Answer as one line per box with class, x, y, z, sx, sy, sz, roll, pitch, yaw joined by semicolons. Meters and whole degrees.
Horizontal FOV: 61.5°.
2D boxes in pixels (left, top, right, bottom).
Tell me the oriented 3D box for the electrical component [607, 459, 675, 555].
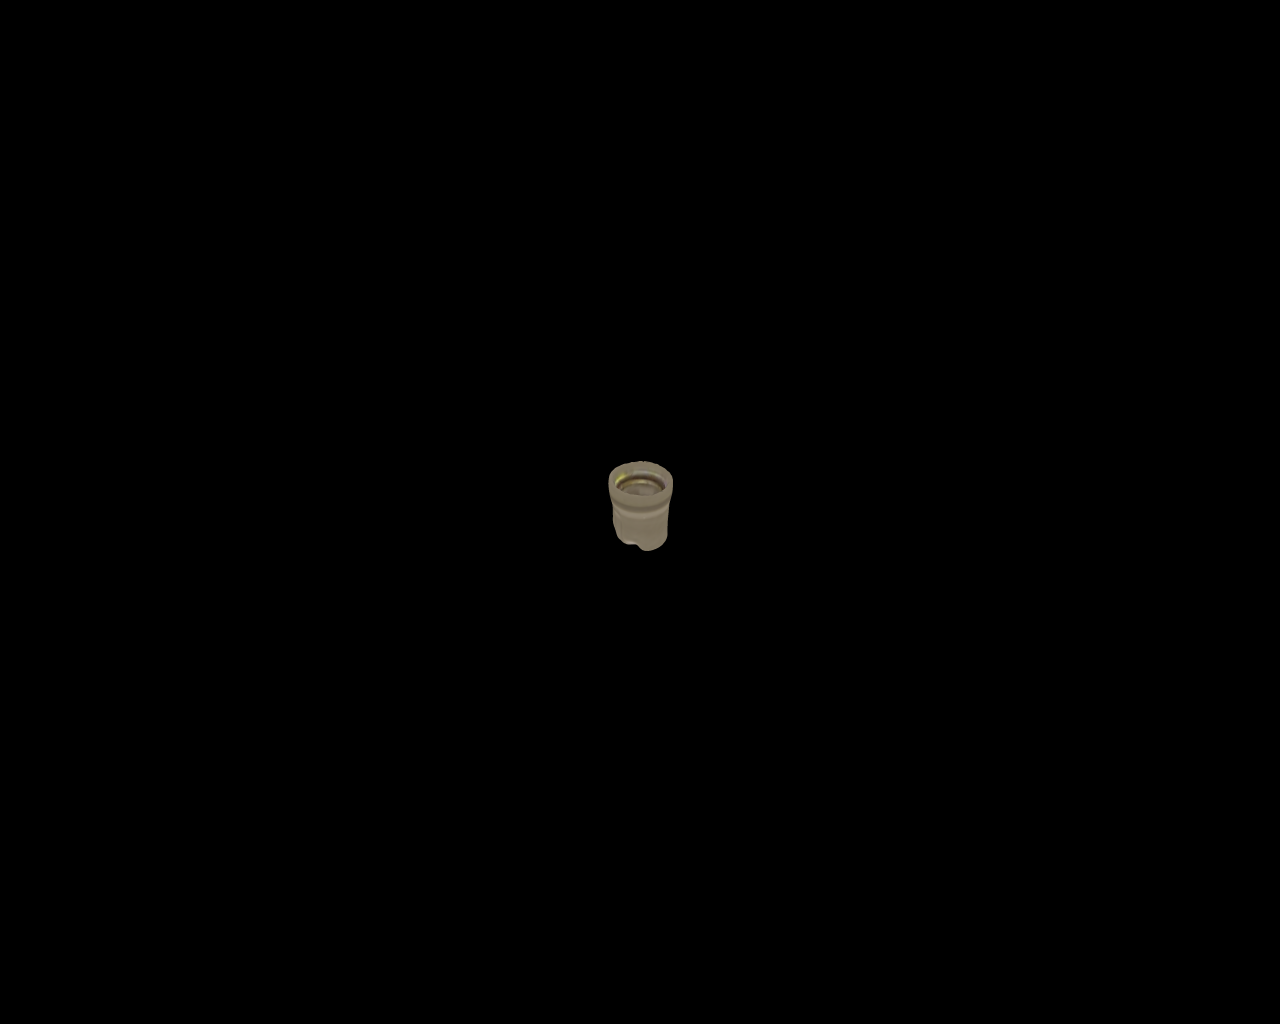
electrical component;0.001;-0.003;0.650;0.040;0.046;0.040;0;36;0
